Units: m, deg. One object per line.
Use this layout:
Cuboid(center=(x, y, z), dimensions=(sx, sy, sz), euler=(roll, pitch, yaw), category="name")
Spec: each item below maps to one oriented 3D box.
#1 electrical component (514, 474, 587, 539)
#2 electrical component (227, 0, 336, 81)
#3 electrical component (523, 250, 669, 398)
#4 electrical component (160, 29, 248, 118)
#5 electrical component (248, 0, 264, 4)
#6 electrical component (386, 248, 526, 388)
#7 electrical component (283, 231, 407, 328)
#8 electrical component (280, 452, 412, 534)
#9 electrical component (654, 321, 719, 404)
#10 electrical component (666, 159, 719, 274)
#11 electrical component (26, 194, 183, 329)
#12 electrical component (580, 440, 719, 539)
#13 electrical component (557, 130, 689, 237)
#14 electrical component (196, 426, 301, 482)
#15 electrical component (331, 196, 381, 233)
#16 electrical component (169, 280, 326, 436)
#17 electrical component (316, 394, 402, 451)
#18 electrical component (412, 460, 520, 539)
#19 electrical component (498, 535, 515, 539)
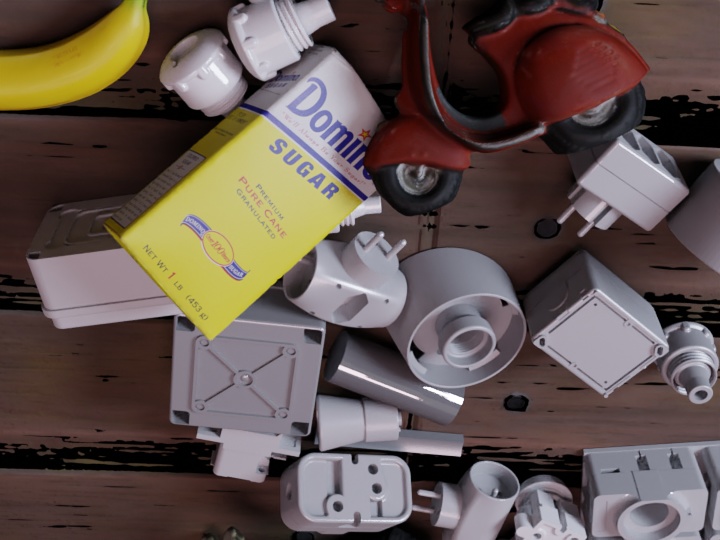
Cuboid(center=(0.155, 0.204, 0.894), dimensions=(0.066, 0.055, 0.048), euler=(24, 122, -16), category="electrical component")
Cuboid(center=(-0.046, -0.147, 0.652), dimensions=(0.062, 0.048, 0.048), euler=(-24, 122, 8), category="electrical component")
Cuboid(center=(0.172, 0.040, 0.774), dimensions=(0.096, 0.061, 0.062), euler=(36, 117, -23), category="electrical component")
Cuboid(center=(-0.091, -0.116, 0.674), dimensions=(0.048, 0.048, 0.062), euler=(-27, 128, 18), category="electrical component")
Cuboid(center=(-0.084, -0.188, 0.621), dimensions=(0.079, 0.044, 0.077), euler=(-29, 120, 19), category="electrical component")
Cuboid(center=(0.069, 0.036, 0.784), dimensions=(0.099, 0.064, 0.099), euler=(-9, 130, -11), category="electrical component")
Cuboid(center=(0.000, 0.000, 0.741), dimensions=(0.077, 0.043, 0.079), euler=(18, 134, -32), category="electrical component")
Cuboid(center=(-0.014, 0.180, 0.862), dimensions=(0.095, 0.053, 0.059), euler=(6, 157, -20), category="electrical component")
Cuboid(center=(0.245, 0.072, 0.797), dimensions=(0.048, 0.062, 0.048), euler=(0, 125, 0), category="electrical component")
Cuboid(center=(0.263, -0.031, 0.701), dimensions=(0.108, 0.108, 0.060), euler=(22, 116, -15), category="electrical component")
Cuboid(center=(-0.158, -0.008, 0.728), dimensions=(0.113, 0.078, 0.057), euler=(-7, 122, 5), category="electrical component")
Cuboid(center=(0.282, 0.201, 0.890), dimensions=(0.186, 0.060, 0.105), euler=(-4, 125, 2), category="electrical component")
Cuboid(center=(0.165, -0.053, 0.717), dimensions=(0.066, 0.047, 0.076), euler=(30, 120, -20), category="electrical component")
Cuboid(center=(-0.089, 0.132, 0.850), dimensions=(0.081, 0.042, 0.063), euler=(13, 126, -9), category="electrical component")
Cuboid(center=(-0.016, -0.042, 0.732), dimensions=(0.061, 0.035, 0.035), euler=(-5, 125, -1), category="electrical component")
Cuboid(center=(-0.083, 0.062, 0.791), dimensions=(0.109, 0.056, 0.108), euler=(6, 125, -5), category="electrical component")
Cuboid(center=(-0.001, 0.117, 0.841), dimensions=(0.065, 0.044, 0.044), euler=(-3, 125, -4), category="electrical component")
Cuboid(center=(0.083, 0.198, 0.896), dimensions=(0.079, 0.043, 0.077), euler=(12, 124, -9), category="electrical component")
Cuboid(center=(0.129, 0.258, 0.940), dimensions=(0.043, 0.043, 0.081), euler=(28, 120, -19), category="electrical component")
